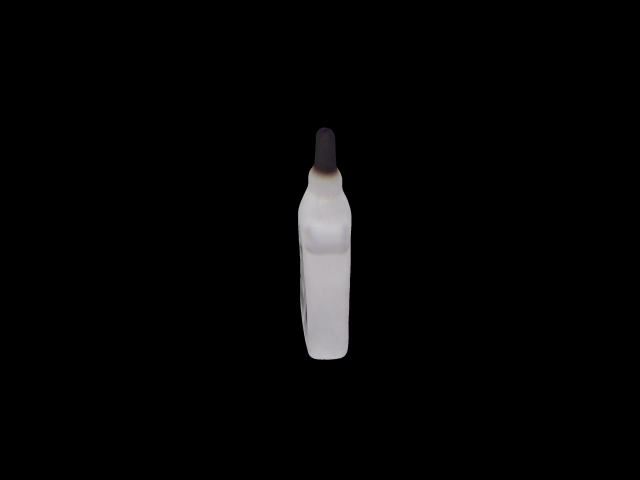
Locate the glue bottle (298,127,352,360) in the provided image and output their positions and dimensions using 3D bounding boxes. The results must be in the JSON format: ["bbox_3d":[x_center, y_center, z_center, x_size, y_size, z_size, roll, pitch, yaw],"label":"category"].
[{"bbox_3d":[0.004,0.001,0.400,0.037,0.173,0.078,-4,39,-4],"label":"glue bottle"}]
